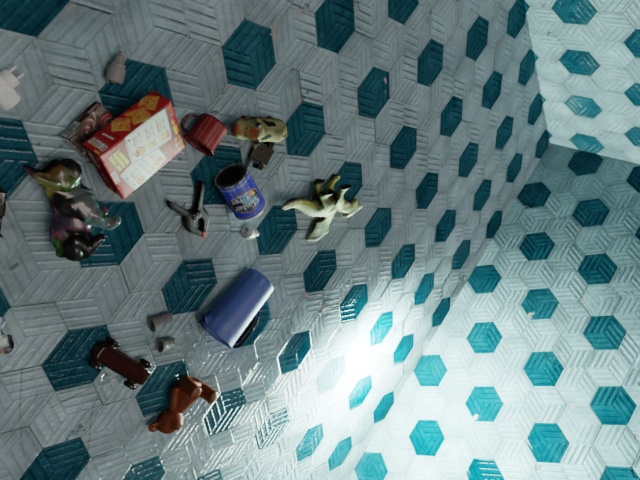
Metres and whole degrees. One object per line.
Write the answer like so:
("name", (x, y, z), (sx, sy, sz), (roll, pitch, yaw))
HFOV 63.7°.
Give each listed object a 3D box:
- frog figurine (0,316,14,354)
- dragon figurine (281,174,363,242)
("frog figurine", (-0.730, 0.173, 1.079), (0.123, 0.140, 0.155), (-13, -35, -12))
("dragon figurine", (0.006, -0.091, 1.817), (0.415, 0.237, 0.123), (-24, 44, -38))
